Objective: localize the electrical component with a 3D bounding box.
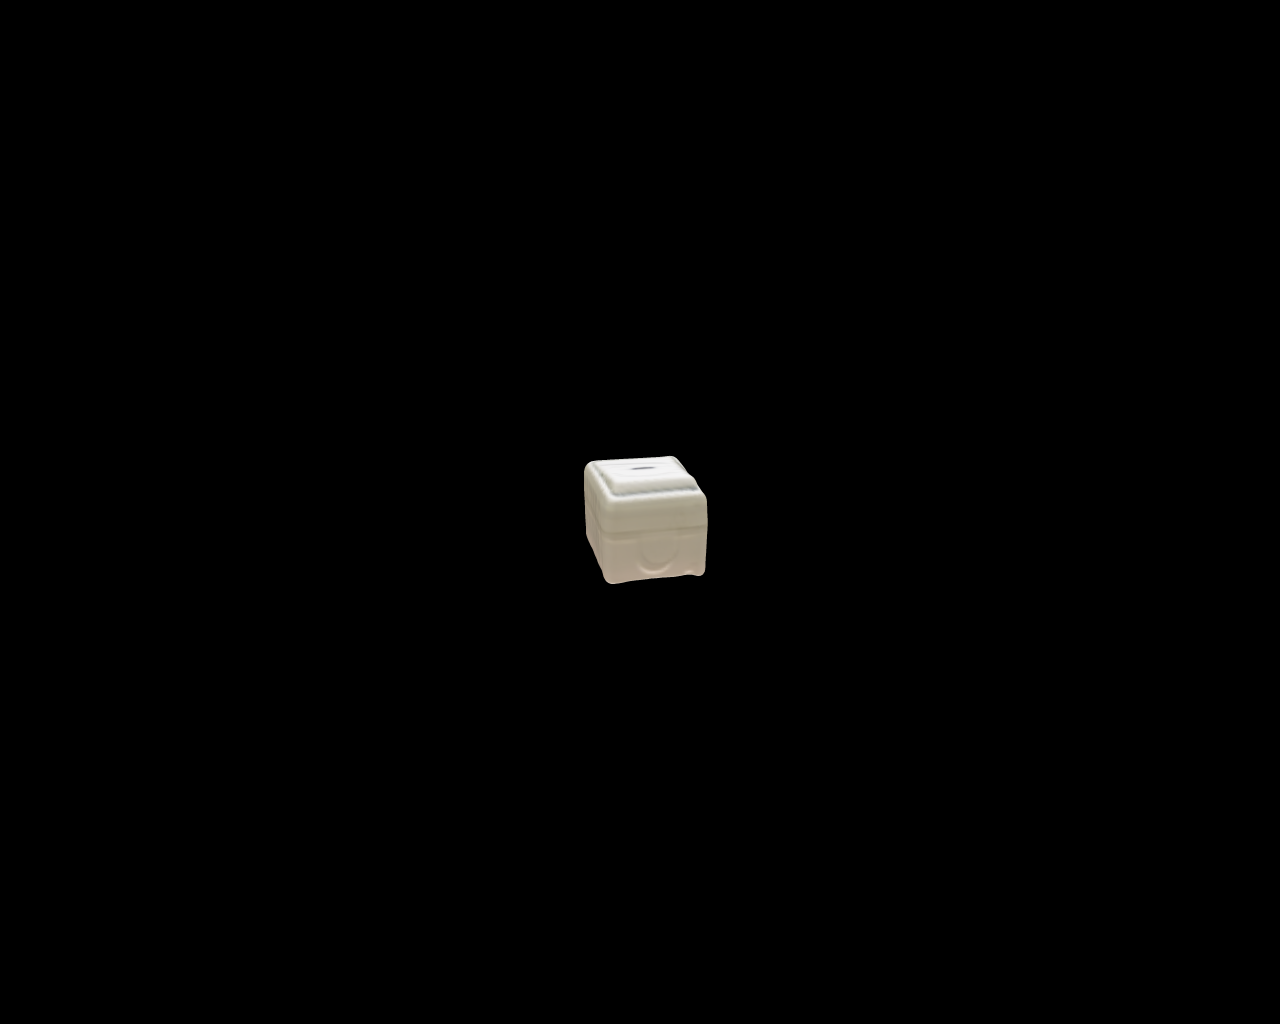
[{"bbox_3d":[0.001,-0.003,0.650,0.062,0.061,0.096,-4,21,-11],"label":"electrical component"}]
